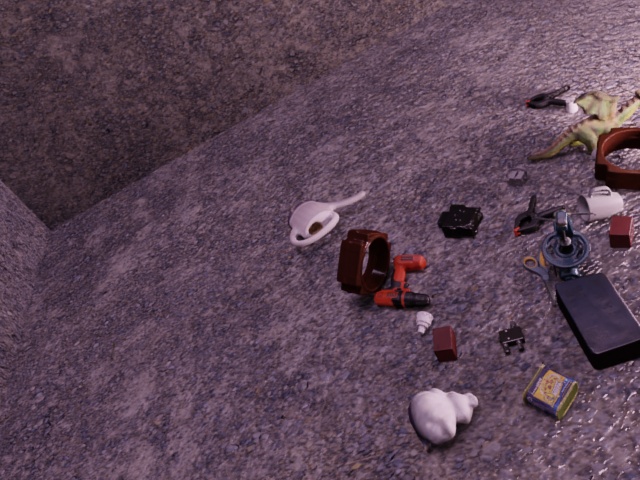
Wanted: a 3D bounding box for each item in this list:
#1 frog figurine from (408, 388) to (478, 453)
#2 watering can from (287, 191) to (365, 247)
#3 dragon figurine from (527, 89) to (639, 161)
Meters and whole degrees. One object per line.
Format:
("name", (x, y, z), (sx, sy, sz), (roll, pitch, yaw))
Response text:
("frog figurine", (0.298, 0.412, 1.233), (0.158, 0.121, 0.140), (-32, 15, 16))
("watering can", (0.006, -0.104, 2.059), (0.350, 0.102, 0.227), (-40, 37, -14))
("dragon figurine", (0.891, -0.397, 1.711), (0.408, 0.238, 0.125), (-15, 43, 16))
